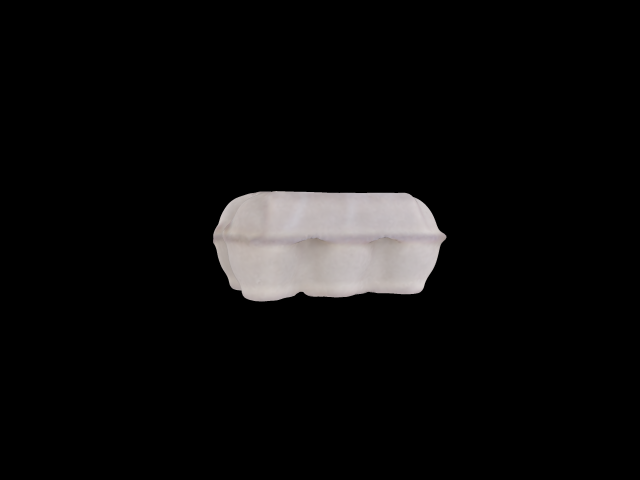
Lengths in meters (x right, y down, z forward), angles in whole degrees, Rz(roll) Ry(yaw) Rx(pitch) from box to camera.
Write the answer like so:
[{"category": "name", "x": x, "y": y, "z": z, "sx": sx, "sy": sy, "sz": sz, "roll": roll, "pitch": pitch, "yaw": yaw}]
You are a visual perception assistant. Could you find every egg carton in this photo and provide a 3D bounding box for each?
[{"category": "egg carton", "x": 0.004, "y": 0.001, "z": 0.400, "sx": 0.150, "sy": 0.069, "sz": 0.107, "roll": -1, "pitch": 4, "yaw": -19}]
